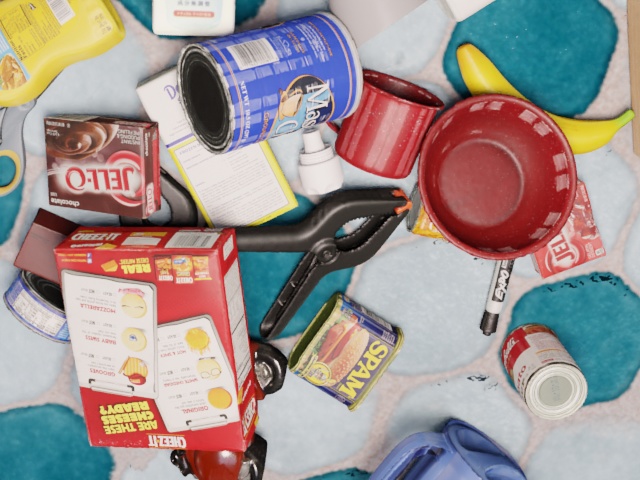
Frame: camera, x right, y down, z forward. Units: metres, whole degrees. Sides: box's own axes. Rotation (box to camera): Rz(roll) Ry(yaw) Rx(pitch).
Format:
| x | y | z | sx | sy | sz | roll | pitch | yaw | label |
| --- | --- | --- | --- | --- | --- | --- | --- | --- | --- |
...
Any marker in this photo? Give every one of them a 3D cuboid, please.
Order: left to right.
| x | y | z | sx | sy | sz | roll | pitch | yaw | label |
| --- | --- | --- | --- | --- | --- | --- | --- | --- | --- |
| 0.192 | 0.046 | 1.141 | 0.020 | 0.020 | 0.121 | 9 | 107 | -8 | marker |

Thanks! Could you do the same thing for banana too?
| x | y | z | sx | sy | sz | roll | pitch | yaw | label |
| --- | --- | --- | --- | --- | --- | --- | --- | --- | --- |
| 0.217 | -0.132 | 1.078 | 0.197 | 0.037 | 0.069 | 20 | 88 | -12 | banana |

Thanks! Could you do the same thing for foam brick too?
| x | y | z | sx | sy | sz | roll | pitch | yaw | label |
| --- | --- | --- | --- | --- | --- | --- | --- | --- | --- |
| -0.260 | 0.011 | 1.075 | 0.078 | 0.051 | 0.053 | 25 | 103 | -12 | foam brick |

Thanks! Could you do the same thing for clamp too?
| x | y | z | sx | sy | sz | roll | pitch | yaw | label |
| --- | --- | --- | --- | --- | --- | --- | --- | --- | --- |
| -0.167 | 0.006 | 1.088 | 0.120 | 0.039 | 0.171 | -21 | 102 | -3 | clamp |
| -0.007 | 0.001 | 1.079 | 0.210 | 0.036 | 0.164 | -34 | 135 | 3 | clamp |

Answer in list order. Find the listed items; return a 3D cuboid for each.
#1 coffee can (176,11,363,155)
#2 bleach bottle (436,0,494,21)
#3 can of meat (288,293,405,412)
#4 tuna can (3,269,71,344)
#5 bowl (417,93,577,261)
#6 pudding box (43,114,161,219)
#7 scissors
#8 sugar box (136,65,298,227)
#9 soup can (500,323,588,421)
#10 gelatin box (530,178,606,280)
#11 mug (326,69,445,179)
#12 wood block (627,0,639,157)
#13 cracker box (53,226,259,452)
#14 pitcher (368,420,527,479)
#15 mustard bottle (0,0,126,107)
| x | y | z | sx | sy | sz | roll | pitch | yaw | label |
| --- | --- | --- | --- | --- | --- | --- | --- | --- | --- |
| -0.046 | -0.145 | 0.980 | 0.140 | 0.103 | 0.103 | -20 | 111 | -28 | coffee can |
| 0.207 | -0.315 | 1.002 | 0.251 | 0.068 | 0.102 | -34 | 108 | 4 | bleach bottle |
| 0.026 | 0.117 | 1.131 | 0.084 | 0.057 | 0.102 | 33 | 102 | -11 | can of meat |
| -0.272 | 0.065 | 1.073 | 0.086 | 0.086 | 0.034 | 35 | 100 | -14 | tuna can |
| 0.166 | -0.059 | 1.044 | 0.162 | 0.055 | 0.162 | 1 | 86 | -10 | bowl |
| -0.210 | -0.073 | 1.036 | 0.114 | 0.039 | 0.090 | 8 | 109 | 22 | pudding box |
| -0.284 | -0.116 | 1.049 | 0.202 | 0.016 | 0.096 | -30 | 109 | 5 | scissors |
| -0.101 | -0.094 | 1.057 | 0.093 | 0.048 | 0.176 | -25 | 105 | 1 | sugar box |
| 0.237 | 0.139 | 1.131 | 0.068 | 0.102 | 0.068 | -1 | 109 | -4 | soup can |
| 0.252 | -0.012 | 1.121 | 0.073 | 0.030 | 0.089 | -21 | 108 | 2 | gelatin box |
| 0.054 | -0.117 | 1.046 | 0.117 | 0.093 | 0.081 | 27 | 111 | 15 | mug |
| 0.361 | -0.180 | 1.043 | 0.090 | 0.091 | 0.206 | -9 | 108 | -3 | wood block |
| -0.153 | 0.094 | 1.030 | 0.164 | 0.072 | 0.214 | 0 | 112 | 13 | cracker box |
| 0.109 | 0.320 | 1.169 | 0.149 | 0.144 | 0.243 | 44 | 105 | 18 | pitcher |
| -0.284 | -0.181 | 1.001 | 0.192 | 0.058 | 0.096 | -32 | 85 | 6 | mustard bottle |
